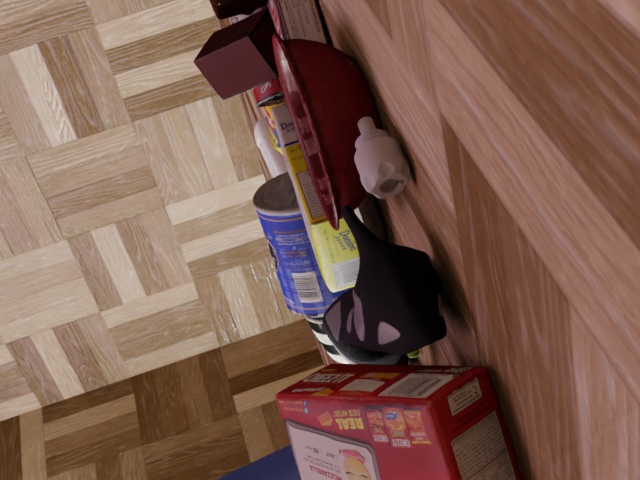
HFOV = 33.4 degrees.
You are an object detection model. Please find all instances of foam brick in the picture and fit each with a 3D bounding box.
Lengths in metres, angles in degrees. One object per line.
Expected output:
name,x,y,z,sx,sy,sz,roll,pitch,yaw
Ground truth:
foam brick,-0.071,-0.177,1.020,0.051,0.078,0.053,52,-135,-26

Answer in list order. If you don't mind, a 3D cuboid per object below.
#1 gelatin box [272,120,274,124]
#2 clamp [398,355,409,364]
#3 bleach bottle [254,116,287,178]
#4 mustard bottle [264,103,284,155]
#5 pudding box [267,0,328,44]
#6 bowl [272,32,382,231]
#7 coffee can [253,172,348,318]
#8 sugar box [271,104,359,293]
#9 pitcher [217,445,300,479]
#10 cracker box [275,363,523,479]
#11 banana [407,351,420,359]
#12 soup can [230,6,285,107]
gelatin box,-0.012,-0.095,1.148,0.073,0.030,0.089,54,180,-30
clamp,0.064,0.172,1.045,0.210,0.036,0.165,-73,-5,-74
bleach bottle,-0.014,-0.043,1.407,0.102,0.068,0.251,83,166,-78
mustard bottle,-0.039,-0.156,1.242,0.191,0.058,0.096,77,174,-56
pudding box,-0.015,-0.173,0.954,0.090,0.039,0.113,-168,60,-86
bowl,0.012,-0.092,0.836,0.162,0.055,0.162,162,90,-86
coffee can,-0.008,0.001,1.205,0.103,0.102,0.140,-116,8,-63
sugar box,0.000,-0.045,0.990,0.176,0.048,0.093,-106,1,-45
pitcher,0.010,0.264,1.168,0.149,0.243,0.145,61,-172,-72
cracker box,0.070,0.194,0.748,0.164,0.071,0.214,-8,102,50
banana,0.056,0.063,1.087,0.198,0.037,0.069,-122,15,-75
soup can,-0.048,-0.197,1.105,0.068,0.068,0.102,170,82,-86
